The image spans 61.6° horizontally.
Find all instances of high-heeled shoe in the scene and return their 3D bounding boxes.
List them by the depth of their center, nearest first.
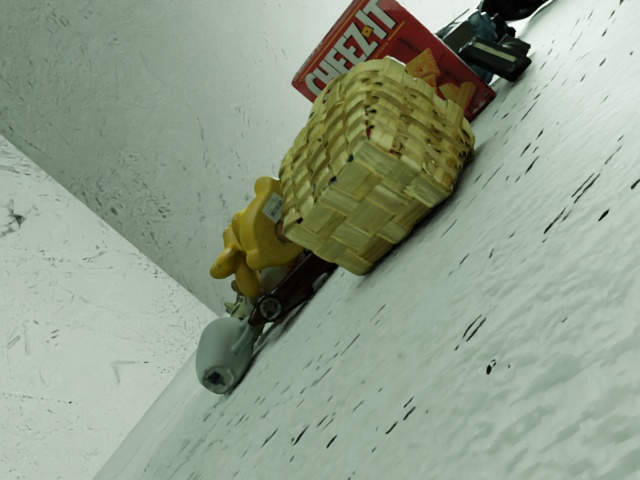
[{"bbox_3d":[0.340,-0.425,0.941,0.145,0.086,0.249,-37,10,-37],"label":"high-heeled shoe"}]

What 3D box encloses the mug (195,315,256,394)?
[{"bbox_3d":[-0.130,0.164,0.773,0.109,0.080,0.107,-41,17,13],"label":"mug"}]

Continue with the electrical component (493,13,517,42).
[{"bbox_3d":[0.294,-0.344,1.009,0.134,0.058,0.115,-48,2,12],"label":"electrical component"}]

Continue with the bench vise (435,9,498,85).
[{"bbox_3d":[0.190,-0.249,0.843,0.223,0.129,0.240,-50,-18,26],"label":"bench vise"}]

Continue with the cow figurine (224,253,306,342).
[{"bbox_3d":[-0.090,0.094,0.883,0.195,0.085,0.127,-52,11,-12],"label":"cow figurine"}]

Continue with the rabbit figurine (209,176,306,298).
[{"bbox_3d":[-0.093,0.004,0.813,0.173,0.121,0.162,-3,59,58],"label":"rabbit figurine"}]

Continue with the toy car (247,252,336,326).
[{"bbox_3d":[-0.023,0.052,0.762,0.202,0.053,0.089,-46,5,-13],"label":"toy car"}]

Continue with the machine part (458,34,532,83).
[{"bbox_3d":[0.221,-0.226,0.662,0.139,0.084,0.039,-40,-31,-53],"label":"machine part"}]

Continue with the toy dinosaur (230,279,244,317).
[{"bbox_3d":[-0.093,0.056,1.153,0.471,0.105,0.198,-46,-2,-35],"label":"toy dinosaur"}]

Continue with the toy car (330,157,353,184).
[{"bbox_3d":[0.048,-0.078,0.788,0.109,0.161,0.103,-57,40,37],"label":"toy car"}]

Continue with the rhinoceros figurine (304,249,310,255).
[{"bbox_3d":[-0.002,-0.003,0.983,0.112,0.073,0.190,-37,5,14],"label":"rhinoceros figurine"}]

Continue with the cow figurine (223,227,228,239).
[{"bbox_3d":[-0.105,-0.033,1.025,0.167,0.068,0.098,-16,11,31],"label":"cow figurine"}]
